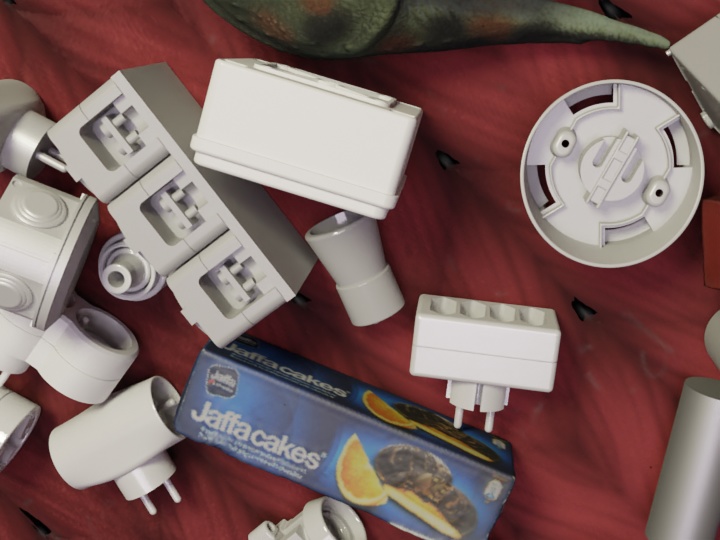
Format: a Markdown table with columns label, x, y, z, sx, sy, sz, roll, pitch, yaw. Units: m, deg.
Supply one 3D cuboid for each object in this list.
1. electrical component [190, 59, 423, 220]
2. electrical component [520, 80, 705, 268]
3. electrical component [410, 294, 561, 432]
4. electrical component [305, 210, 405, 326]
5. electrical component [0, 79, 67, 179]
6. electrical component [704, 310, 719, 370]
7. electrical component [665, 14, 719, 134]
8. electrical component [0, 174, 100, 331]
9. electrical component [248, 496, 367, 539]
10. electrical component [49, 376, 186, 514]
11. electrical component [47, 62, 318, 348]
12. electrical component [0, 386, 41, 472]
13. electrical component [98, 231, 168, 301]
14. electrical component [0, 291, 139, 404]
| label | x | y | z | sx | sy | sz | roll | pitch | yaw |
| --- | --- | --- | --- | --- | --- | --- | --- | --- | --- |
| electrical component | -0.025 | -0.075 | 0.587 | 0.109 | 0.108 | 0.056 | 17 | 102 | 2 |
| electrical component | 0.138 | -0.056 | 0.597 | 0.099 | 0.064 | 0.099 | 1 | 104 | 6 |
| electrical component | 0.072 | 0.060 | 0.641 | 0.083 | 0.047 | 0.075 | 7 | 104 | 4 |
| electrical component | 0.000 | 0.000 | 0.638 | 0.044 | 0.044 | 0.065 | -21 | 106 | 11 |
| electrical component | -0.201 | -0.077 | 0.621 | 0.079 | 0.077 | 0.044 | 28 | 105 | -2 |
| electrical component | 0.236 | 0.036 | 0.603 | 0.043 | 0.077 | 0.079 | 43 | 104 | -5 |
| electrical component | 0.212 | -0.099 | 0.567 | 0.061 | 0.096 | 0.061 | -34 | 127 | 13 |
| electrical component | -0.181 | -0.010 | 0.602 | 0.051 | 0.080 | 0.080 | 22 | 105 | -11 |
| electrical component | -0.029 | 0.175 | 0.682 | 0.066 | 0.048 | 0.055 | 46 | 112 | -6 |
| electrical component | -0.142 | 0.118 | 0.679 | 0.077 | 0.044 | 0.079 | -28 | 100 | 12 |
| electrical component | -0.099 | -0.037 | 0.613 | 0.062 | 0.089 | 0.150 | -36 | 98 | 13 |
| electrical component | -0.238 | 0.097 | 0.680 | 0.047 | 0.055 | 0.055 | 33 | 105 | 1 |
| electrical component | -0.135 | -0.002 | 0.640 | 0.043 | 0.062 | 0.043 | 1 | 104 | 6 |
| electrical component | -0.213 | 0.039 | 0.663 | 0.138 | 0.052 | 0.073 | 37 | 104 | -4 |
